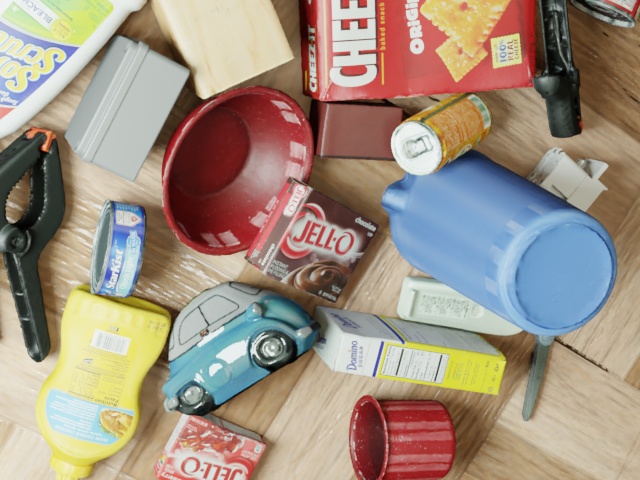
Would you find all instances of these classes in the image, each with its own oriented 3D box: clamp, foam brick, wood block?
[{"bbox_3d":[0.225,-0.144,1.009,0.171,0.039,0.120,62,39,-47],"label":"clamp"},{"bbox_3d":[0.032,-0.104,1.006,0.078,0.053,0.051,1,103,-17],"label":"foam brick"},{"bbox_3d":[-0.280,0.002,0.920,0.164,0.036,0.210,11,94,-53],"label":"clamp"},{"bbox_3d":[-0.109,-0.237,0.914,0.090,0.091,0.206,-26,109,-8],"label":"wood block"}]

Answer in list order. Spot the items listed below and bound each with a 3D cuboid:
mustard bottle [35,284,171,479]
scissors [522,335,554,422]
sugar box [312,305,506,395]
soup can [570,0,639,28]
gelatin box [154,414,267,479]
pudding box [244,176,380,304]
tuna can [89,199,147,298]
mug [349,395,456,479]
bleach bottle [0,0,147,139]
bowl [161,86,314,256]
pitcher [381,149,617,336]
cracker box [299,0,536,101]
[{"bbox_3d":[-0.210,0.144,0.990,0.096,0.058,0.192,17,97,-11],"label":"mustard bottle"},{"bbox_3d":[0.225,0.087,1.125,0.096,0.016,0.202,24,95,-18],"label":"scissors"},{"bbox_3d":[0.084,0.108,1.049,0.176,0.093,0.048,8,101,-17],"label":"sugar box"},{"bbox_3d":[0.295,-0.267,1.034,0.068,0.068,0.102,22,96,-20],"label":"soup can"},{"bbox_3d":[-0.108,0.214,1.052,0.089,0.030,0.073,27,95,-20],"label":"gelatin box"},{"bbox_3d":[-0.007,0.001,1.004,0.113,0.039,0.090,25,96,-50],"label":"pudding box"},{"bbox_3d":[-0.181,0.008,0.953,0.033,0.086,0.086,10,100,-20],"label":"tuna can"},{"bbox_3d":[0.080,0.211,1.081,0.081,0.093,0.117,2,133,-21],"label":"mug"},{"bbox_3d":[-0.263,-0.141,0.908,0.102,0.068,0.251,38,93,-20],"label":"bleach bottle"},{"bbox_3d":[-0.084,-0.069,0.961,0.161,0.055,0.162,-21,127,-31],"label":"bowl"},{"bbox_3d":[0.172,0.002,0.969,0.149,0.243,0.145,-28,110,-7],"label":"pitcher"},{"bbox_3d":[0.091,-0.217,0.985,0.213,0.072,0.164,-6,104,-14],"label":"cracker box"}]
